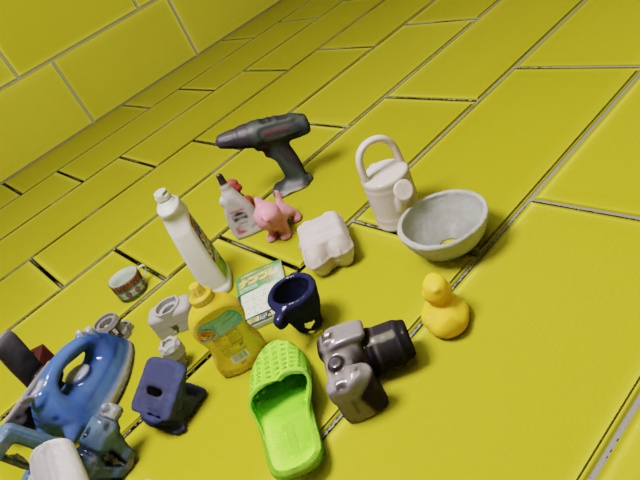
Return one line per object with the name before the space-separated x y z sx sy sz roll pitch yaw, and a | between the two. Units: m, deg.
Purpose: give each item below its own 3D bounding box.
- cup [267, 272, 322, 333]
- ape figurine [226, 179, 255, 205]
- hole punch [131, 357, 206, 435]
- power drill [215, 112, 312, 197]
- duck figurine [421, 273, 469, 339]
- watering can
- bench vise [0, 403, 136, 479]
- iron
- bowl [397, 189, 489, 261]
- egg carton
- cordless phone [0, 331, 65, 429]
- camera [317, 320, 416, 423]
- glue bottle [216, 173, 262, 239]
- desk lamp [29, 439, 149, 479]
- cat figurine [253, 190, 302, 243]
cup | -0.039 0.128 1.007 0.091 0.095 0.118 -5 39 29
ape figurine | -0.213 -0.117 1.469 0.076 0.092 0.077 -27 33 0
hole punch | -0.267 0.264 0.979 0.108 0.091 0.101 2 42 36
power drill | -0.117 -0.213 1.428 0.229 0.209 0.075 -25 33 3
duck figurine | 0.189 0.096 0.903 0.077 0.086 0.104 -20 33 10
watering can | 0.137 -0.118 1.136 0.101 0.194 0.172 -42 36 -22
bench vise | -0.405 0.324 0.872 0.121 0.220 0.207 -8 37 26
iron | -0.452 0.250 1.080 0.118 0.142 0.258 -11 36 23
bowl | 0.229 -0.015 1.040 0.167 0.075 0.167 -18 34 13
egg carton | 0.011 0.004 1.168 0.107 0.070 0.150 -24 33 3
cordless phone | -0.577 0.275 1.090 0.094 0.185 0.147 -11 36 22
camera | 0.072 0.174 0.861 0.136 0.101 0.143 -22 33 7
glue bottle | -0.199 -0.083 1.338 0.078 0.173 0.037 -24 33 4
desk lamp | -0.294 0.366 0.743 0.118 0.214 0.202 -34 34 -11
cat figurine | -0.106 -0.060 1.293 0.067 0.118 0.128 -7 38 27
